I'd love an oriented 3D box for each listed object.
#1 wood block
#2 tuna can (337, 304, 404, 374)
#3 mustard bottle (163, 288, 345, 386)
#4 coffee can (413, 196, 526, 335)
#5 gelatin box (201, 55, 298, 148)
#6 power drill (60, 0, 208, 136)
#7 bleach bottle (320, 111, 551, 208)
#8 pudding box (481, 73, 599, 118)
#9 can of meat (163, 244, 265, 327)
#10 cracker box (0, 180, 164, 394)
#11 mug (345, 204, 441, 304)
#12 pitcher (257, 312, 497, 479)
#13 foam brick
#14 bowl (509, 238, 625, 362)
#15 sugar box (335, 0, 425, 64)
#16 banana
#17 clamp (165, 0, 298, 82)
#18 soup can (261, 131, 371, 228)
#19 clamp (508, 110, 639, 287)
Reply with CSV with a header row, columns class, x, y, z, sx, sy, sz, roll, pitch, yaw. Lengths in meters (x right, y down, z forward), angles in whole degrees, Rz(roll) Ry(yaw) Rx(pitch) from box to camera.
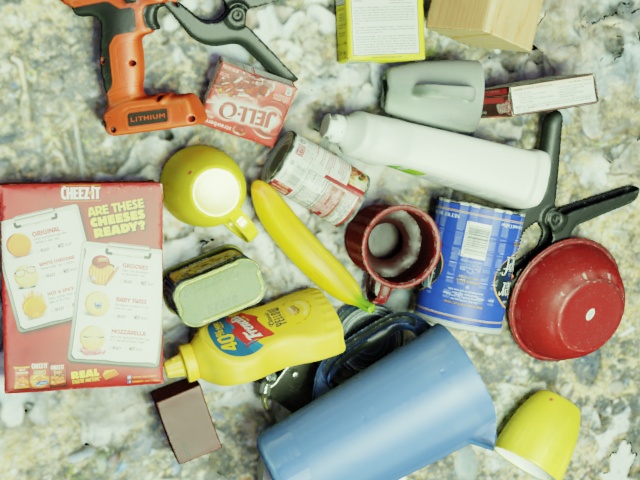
class,x,y,z,sx,sy,sz,roll,pitch,yaw
wood block,0.197,-0.321,1.173,0.090,0.091,0.206,10,94,-44
tuna can,0.053,0.113,1.230,0.086,0.034,0.086,-2,98,-17
mustard bottle,-0.076,0.112,1.158,0.191,0.096,0.058,-17,125,-13
coffee can,0.170,0.028,1.218,0.102,0.103,0.140,10,94,-18
gelatin box,-0.078,-0.148,1.147,0.089,0.030,0.073,18,111,-17
power drill,-0.167,-0.206,1.083,0.184,0.057,0.187,-7,100,12
bleach bottle,0.123,-0.096,1.186,0.250,0.103,0.068,14,86,-19
pudding box,0.246,-0.164,1.222,0.113,0.090,0.039,-13,100,-16
can of meat,-0.115,0.049,1.144,0.102,0.084,0.057,-23,103,-13
cracker box,-0.248,0.045,1.111,0.164,0.072,0.214,-2,97,-17
mug,0.075,0.015,1.198,0.093,0.082,0.117,10,94,-18
pitcher,0.054,0.192,1.145,0.242,0.149,0.145,-28,106,-6
foam brick,-0.147,0.197,1.171,0.053,0.051,0.078,-20,102,-13
bowl,0.308,0.081,1.275,0.161,0.055,0.162,-8,110,-21
sugar box,0.064,-0.285,1.176,0.093,0.048,0.176,-4,95,-17
banana,-0.014,0.006,1.178,0.197,0.070,0.037,46,65,-17
clamp,-0.082,-0.250,1.137,0.171,0.039,0.120,19,96,-20
soup can,-0.005,-0.066,1.171,0.102,0.069,0.068,30,88,-18
clamp,0.283,-0.027,1.279,0.164,0.036,0.210,31,91,-22
